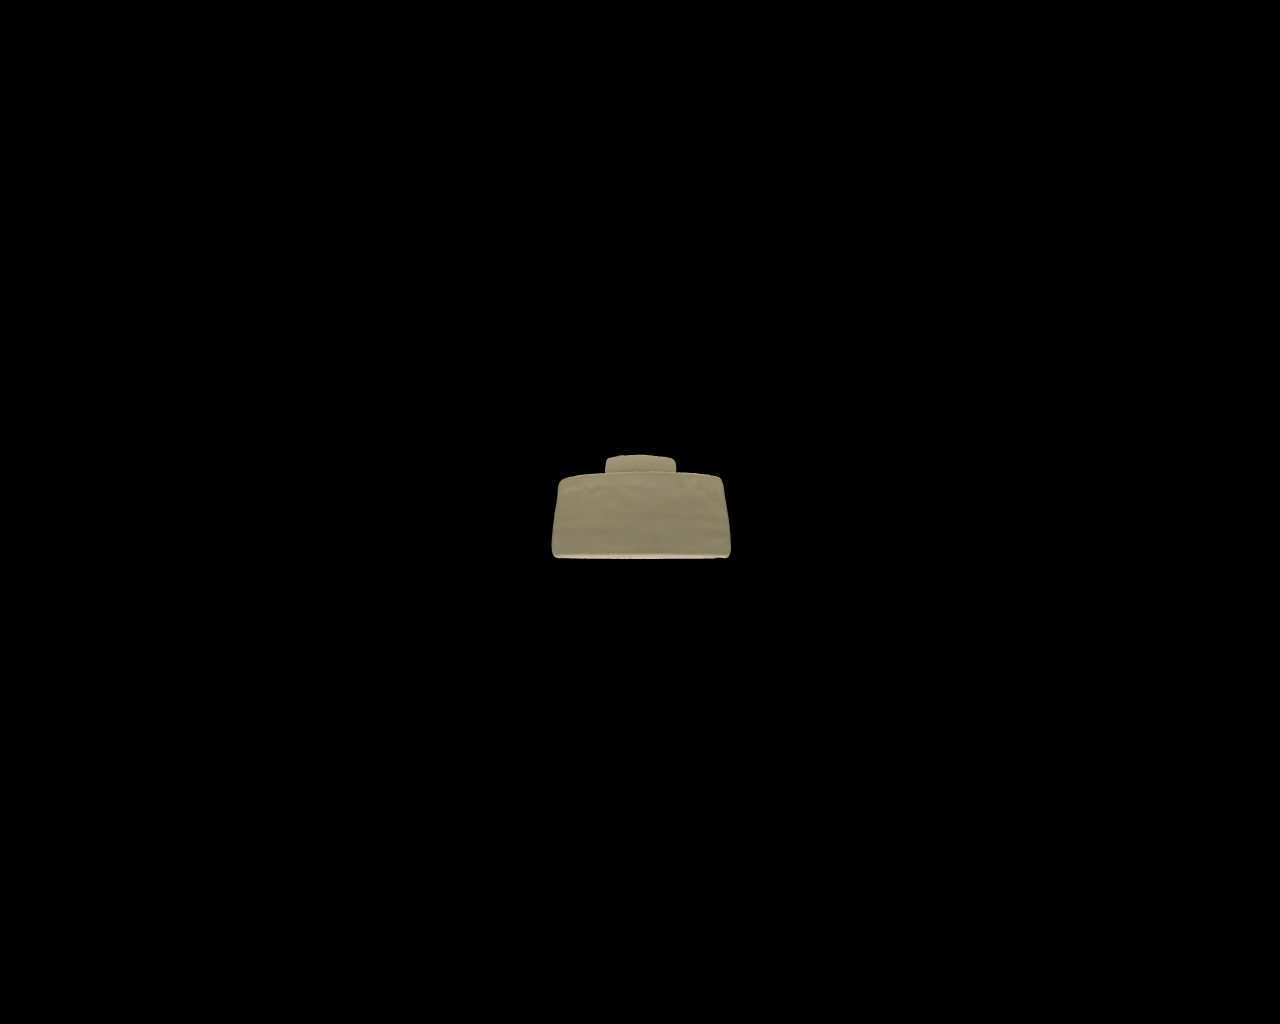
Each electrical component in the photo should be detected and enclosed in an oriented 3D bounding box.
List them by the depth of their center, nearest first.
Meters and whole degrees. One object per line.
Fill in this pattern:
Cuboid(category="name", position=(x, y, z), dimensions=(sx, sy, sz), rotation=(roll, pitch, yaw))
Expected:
Cuboid(category="electrical component", position=(0.001, -0.003, 0.650), dimensions=(0.108, 0.060, 0.108), rotation=(0, -3, 0))
